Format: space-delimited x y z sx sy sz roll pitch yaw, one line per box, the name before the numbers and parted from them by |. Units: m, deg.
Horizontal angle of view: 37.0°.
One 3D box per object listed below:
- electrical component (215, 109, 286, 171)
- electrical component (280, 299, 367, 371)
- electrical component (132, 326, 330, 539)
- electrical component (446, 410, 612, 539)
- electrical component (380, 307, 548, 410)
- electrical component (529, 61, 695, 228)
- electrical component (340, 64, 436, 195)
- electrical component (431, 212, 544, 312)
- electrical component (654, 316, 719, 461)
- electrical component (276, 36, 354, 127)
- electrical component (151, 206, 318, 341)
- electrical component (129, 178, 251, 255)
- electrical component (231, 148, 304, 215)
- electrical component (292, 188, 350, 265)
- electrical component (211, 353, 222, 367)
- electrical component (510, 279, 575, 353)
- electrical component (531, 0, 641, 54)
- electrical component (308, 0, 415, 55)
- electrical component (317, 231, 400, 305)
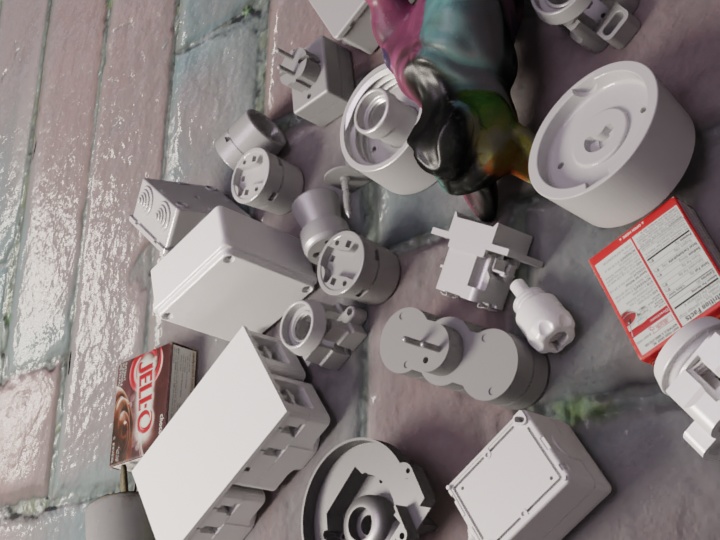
electrical component | -0.106 -0.124 1.055 0.047 0.055 0.055 -45 47 21
electrical component | -0.034 0.052 0.907 0.066 0.055 0.048 -51 45 20
electrical component | -0.114 0.157 0.946 0.186 0.060 0.105 -52 45 19
electrical component | 0.109 0.150 0.713 0.096 0.061 0.061 -50 45 20
electrical component | 0.063 0.060 0.788 0.138 0.074 0.052 13 84 48
electrical component | 0.175 -0.080 0.729 0.108 0.060 0.108 -38 34 32
electrical component | 0.030 -0.124 0.906 0.108 0.060 0.108 -20 61 41
electrical component | 0.091 -0.005 0.809 0.081 0.042 0.063 19 93 49
electrical component | 0.214 0.065 0.640 0.078 0.058 0.057 -55 47 16
electrical component | -0.049 -0.182 0.999 0.047 0.077 0.065 -28 56 37
electrical component | -0.115 0.008 0.971 0.109 0.109 0.056 -40 47 29
electrical component | -0.166 -0.051 1.056 0.100 0.100 0.048 38 115 47
electrical component | -0.087 -0.083 1.023 0.055 0.047 0.055 -20 61 41
electrical component | -0.033 -0.038 0.950 0.045 0.045 0.055 -40 50 29
electrical component | -0.113 0.084 0.994 0.061 0.035 0.035 -54 44 13
electrical component | 0.126 0.029 0.764 0.035 0.035 0.061 -51 42 20
electrical component | 0.164 -0.202 0.798 0.058 0.057 0.078 -52 44 18
electrical component | 0.005 -0.260 0.995 0.099 0.048 0.099 -49 45 22
electrical component | 0.000 0.000 0.898 0.055 0.047 0.055 -20 61 41
